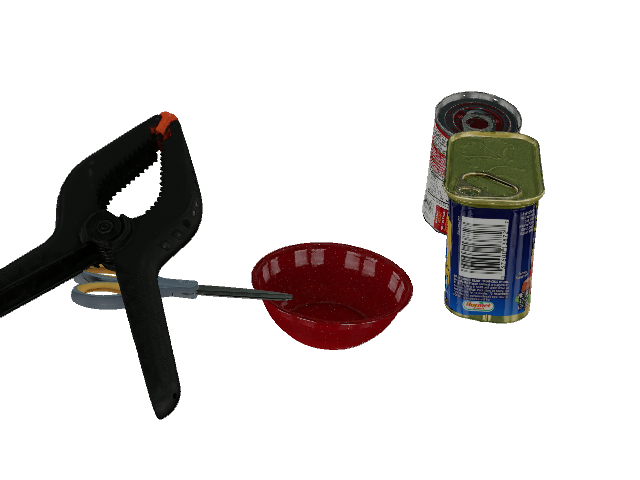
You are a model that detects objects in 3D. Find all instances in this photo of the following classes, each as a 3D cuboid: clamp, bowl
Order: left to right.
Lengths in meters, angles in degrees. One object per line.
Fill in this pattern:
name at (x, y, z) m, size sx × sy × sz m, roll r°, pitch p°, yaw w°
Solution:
clamp at (-0.124, 0.008, 0.664) m, size 0.165 × 0.209 × 0.036 m, roll 21°, pitch -31°, yaw 15°
bowl at (0.010, 0.062, 1.073) m, size 0.162 × 0.055 × 0.162 m, roll 4°, pitch 28°, yaw -2°

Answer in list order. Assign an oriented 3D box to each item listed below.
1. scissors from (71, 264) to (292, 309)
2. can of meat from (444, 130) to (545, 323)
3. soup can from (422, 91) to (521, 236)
scissors at (-0.133, 0.049, 0.955) m, size 0.202 × 0.016 × 0.096 m, roll 10°, pitch 20°, yaw 11°
can of meat at (0.104, -0.009, 0.654) m, size 0.057 × 0.084 × 0.102 m, roll 3°, pitch 28°, yaw 7°
soup can at (0.120, -0.059, 0.860) m, size 0.068 × 0.102 × 0.068 m, roll 2°, pitch 42°, yaw -2°
